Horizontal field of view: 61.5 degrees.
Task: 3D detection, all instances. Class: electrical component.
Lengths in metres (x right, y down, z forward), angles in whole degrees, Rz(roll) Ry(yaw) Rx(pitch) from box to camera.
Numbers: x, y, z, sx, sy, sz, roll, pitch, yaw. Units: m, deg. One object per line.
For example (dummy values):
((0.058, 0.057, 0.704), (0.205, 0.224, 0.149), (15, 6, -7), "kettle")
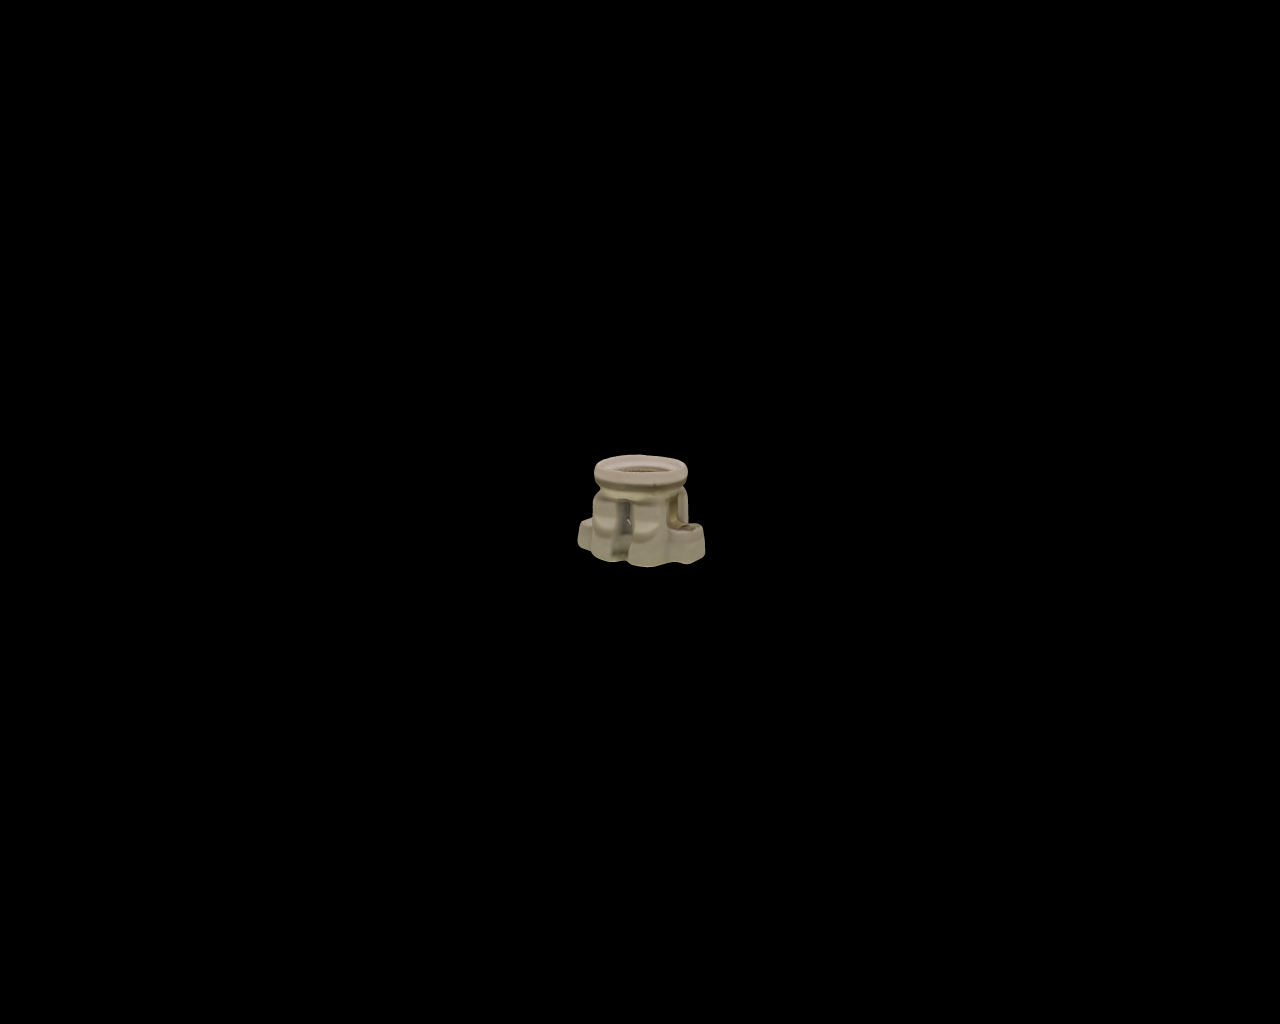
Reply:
((0.001, -0.003, 0.650), (0.078, 0.057, 0.058), (7, 16, 26), "electrical component")
